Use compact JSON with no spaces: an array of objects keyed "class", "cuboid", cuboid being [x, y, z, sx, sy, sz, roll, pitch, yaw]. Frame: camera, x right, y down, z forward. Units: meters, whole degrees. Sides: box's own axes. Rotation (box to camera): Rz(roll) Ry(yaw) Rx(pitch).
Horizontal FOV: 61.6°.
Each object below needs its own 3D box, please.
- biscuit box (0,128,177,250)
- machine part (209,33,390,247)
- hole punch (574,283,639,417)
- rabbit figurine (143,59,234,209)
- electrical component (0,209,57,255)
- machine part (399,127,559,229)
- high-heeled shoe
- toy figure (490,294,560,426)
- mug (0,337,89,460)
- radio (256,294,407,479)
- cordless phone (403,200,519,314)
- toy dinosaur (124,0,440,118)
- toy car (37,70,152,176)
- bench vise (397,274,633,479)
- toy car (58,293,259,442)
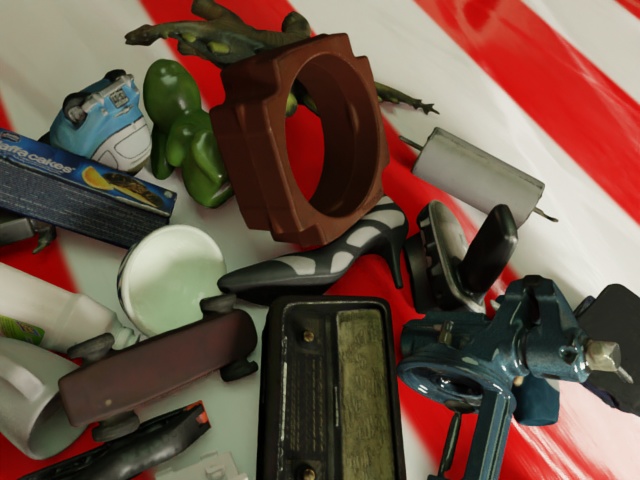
[{"class":"biscuit box","cuboid":[-0.264,-0.050,0.583,0.202,0.062,0.059,21,28,-16]},{"class":"machine part","cuboid":[-0.013,-0.110,0.590,0.087,0.200,0.201,2,29,36]},{"class":"hole punch","cuboid":[0.343,0.127,0.636,0.142,0.092,0.116,43,86,14]},{"class":"rabbit figurine","cuboid":[-0.147,-0.133,0.650,0.121,0.159,0.170,-35,89,-33]},{"class":"electrical component","cuboid":[-0.347,-0.008,0.587,0.102,0.045,0.078,-25,38,-29]},{"class":"machine part","cuboid":[0.218,-0.086,0.749,0.243,0.079,0.079,29,55,8]},{"class":"high-heeled shoe","cuboid":[-0.001,-0.002,0.636,0.249,0.086,0.145,1,58,-22]},{"class":"toy figure","cuboid":[0.234,0.131,0.614,0.058,0.064,0.154,-7,58,12]},{"class":"mug","cuboid":[-0.267,0.129,0.475,0.107,0.109,0.081,22,62,19]},{"class":"radio","cuboid":[0.006,0.167,0.526,0.131,0.073,0.230,6,54,-9]},{"class":"cordless phone","cuboid":[0.164,-0.002,0.612,0.089,0.184,0.147,0,56,-8]},{"class":"toy dinosaur","cuboid":[-0.029,-0.237,0.756,0.471,0.105,0.199,-3,42,-35]},{"class":"toy car","cuboid":[-0.251,-0.119,0.634,0.103,0.162,0.109,49,44,-15]},{"class":"bench vise","cuboid":[0.161,0.154,0.513,0.224,0.128,0.240,4,55,35]},{"class":"toy car","cuboid":[-0.143,0.113,0.506,0.202,0.053,0.089,-17,90,-45]}]
